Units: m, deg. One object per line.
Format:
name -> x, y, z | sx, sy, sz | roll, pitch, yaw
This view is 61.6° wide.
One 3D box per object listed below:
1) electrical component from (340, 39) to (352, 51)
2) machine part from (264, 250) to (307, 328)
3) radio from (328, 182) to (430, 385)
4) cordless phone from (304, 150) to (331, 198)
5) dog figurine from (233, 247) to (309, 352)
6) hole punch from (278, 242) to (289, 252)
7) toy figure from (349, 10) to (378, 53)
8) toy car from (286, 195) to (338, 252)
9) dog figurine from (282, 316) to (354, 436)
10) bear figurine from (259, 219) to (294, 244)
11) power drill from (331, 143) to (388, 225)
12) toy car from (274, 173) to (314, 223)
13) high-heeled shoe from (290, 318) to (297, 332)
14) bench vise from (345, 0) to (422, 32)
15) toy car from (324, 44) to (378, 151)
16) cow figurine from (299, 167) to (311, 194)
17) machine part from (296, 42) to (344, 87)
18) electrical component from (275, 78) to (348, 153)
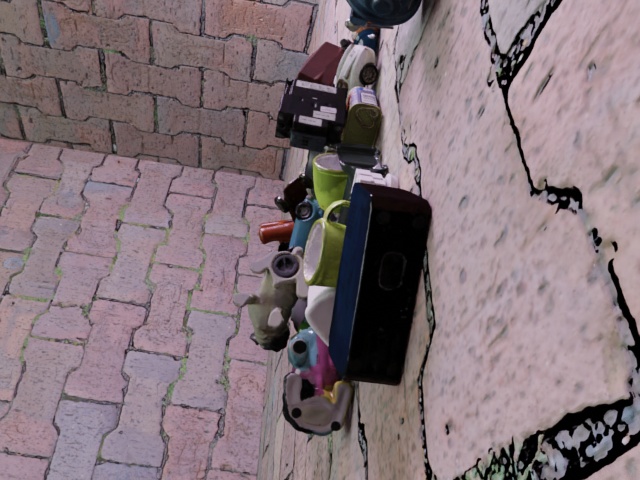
electrical component -> 0.068, -0.370, 1.068 | 0.021, 0.063, 0.094 | -39, -4, 19
machine part -> -0.045, 0.112, 1.106 | 0.243, 0.079, 0.079 | 55, 149, 29
radio -> 0.066, 0.050, 0.649 | 0.131, 0.073, 0.229 | -130, 47, -79
cordless phone -> 0.033, -0.139, 1.140 | 0.184, 0.089, 0.146 | -120, 38, -60
dog figurine -> -0.075, 0.116, 1.024 | 0.172, 0.121, 0.190 | -45, -19, -17
hole punch -> -0.034, 0.053, 1.278 | 0.092, 0.116, 0.142 | -37, -42, -66
toy figure -> 0.087, -0.417, 1.046 | 0.064, 0.058, 0.154 | 41, -136, -50
toy car -> -0.002, -0.003, 1.068 | 0.109, 0.103, 0.161 | 58, -137, -68
dog figurine -> -0.007, 0.212, 0.918 | 0.219, 0.108, 0.191 | 161, 114, -86
bear figurine -> -0.080, 0.047, 1.397 | 0.120, 0.132, 0.195 | -110, 12, -76
power drill -> 0.044, -0.051, 0.887 | 0.232, 0.086, 0.207 | -99, 23, -61
toy car -> -0.040, -0.064, 1.148 | 0.089, 0.053, 0.202 | -43, -34, -11
high-heeled shoe -> 0.000, 0.100, 1.217 | 0.248, 0.086, 0.145 | -65, -24, -2
bench vise -> 0.089, -0.380, 0.744 | 0.240, 0.129, 0.223 | 147, 130, -71
toy car -> 0.047, -0.264, 1.011 | 0.074, 0.056, 0.201 | 48, 120, 53
cow figurine -> -0.009, -0.148, 1.366 | 0.195, 0.085, 0.127 | 123, 155, -68
machine part -> -0.002, -0.327, 1.221 | 0.201, 0.087, 0.200 | -56, -9, -33
electrical component -> -0.015, -0.208, 0.908 | 0.058, 0.115, 0.134 | 102, 178, -50
